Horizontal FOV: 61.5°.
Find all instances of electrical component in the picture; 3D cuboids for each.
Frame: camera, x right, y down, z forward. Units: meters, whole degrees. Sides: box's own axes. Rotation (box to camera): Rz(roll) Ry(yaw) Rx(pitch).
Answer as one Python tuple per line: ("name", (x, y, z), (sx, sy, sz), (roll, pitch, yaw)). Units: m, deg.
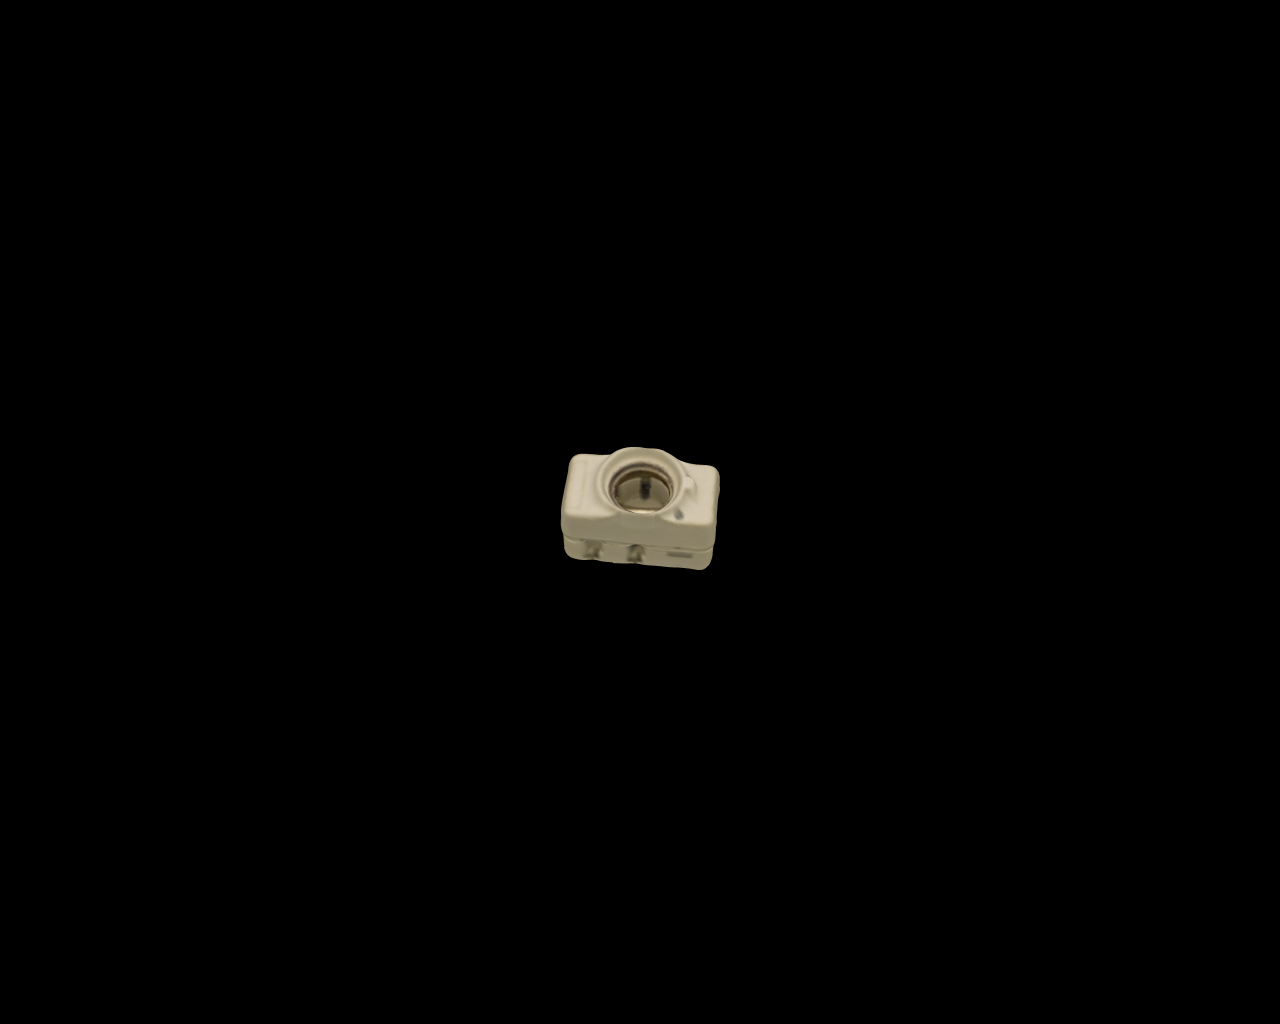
("electrical component", (0.001, -0.003, 0.650), (0.089, 0.050, 0.055), (5, -37, 4))
